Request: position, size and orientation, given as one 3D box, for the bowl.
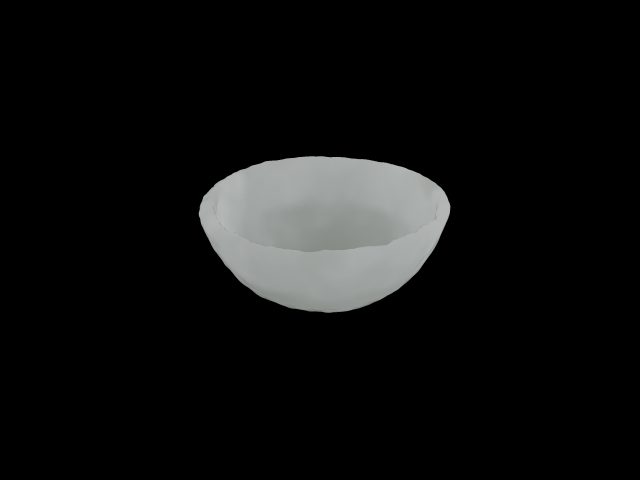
[{"bbox_3d":[0.004,0.001,0.400,0.167,0.075,0.167,0,27,0],"label":"bowl"}]
